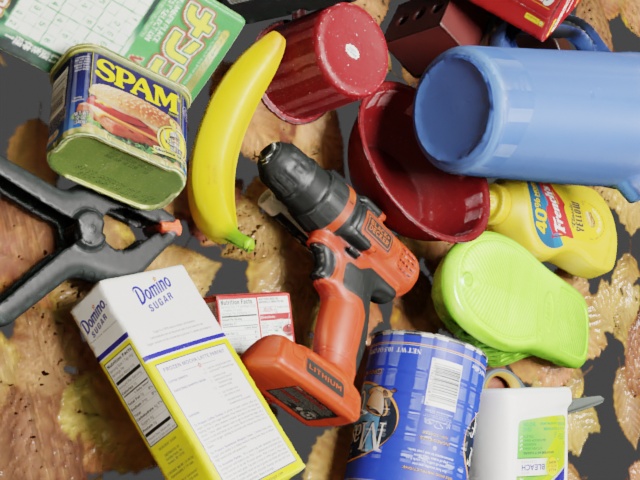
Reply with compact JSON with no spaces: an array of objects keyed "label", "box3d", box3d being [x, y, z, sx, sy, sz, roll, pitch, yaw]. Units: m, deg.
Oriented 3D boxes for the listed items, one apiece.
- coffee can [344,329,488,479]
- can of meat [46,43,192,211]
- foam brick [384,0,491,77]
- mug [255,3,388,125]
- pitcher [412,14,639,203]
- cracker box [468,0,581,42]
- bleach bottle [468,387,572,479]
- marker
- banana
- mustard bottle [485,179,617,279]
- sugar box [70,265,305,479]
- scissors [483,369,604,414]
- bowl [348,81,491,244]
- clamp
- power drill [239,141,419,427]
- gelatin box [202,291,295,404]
[{"label":"coffee can","box3d":[0.080,0.158,0.897,0.102,0.103,0.140,26,66,-35]},{"label":"can of meat","box3d":[-0.142,-0.078,0.757,0.102,0.058,0.084,24,45,-33]},{"label":"foam brick","box3d":[0.108,-0.195,0.995,0.051,0.078,0.053,41,59,-30]},{"label":"mug","box3d":[0.002,-0.162,0.897,0.093,0.082,0.117,0,83,-40]},{"label":"pitcher","box3d":[0.200,-0.121,0.959,0.242,0.149,0.145,-2,118,-39]},{"label":"cracker box","box3d":[0.184,-0.283,0.996,0.164,0.072,0.213,32,39,12]},{"label":"bleach bottle","box3d":[0.179,0.257,0.939,0.102,0.068,0.251,4,80,-38]},{"label":"marker","box3d":[-0.006,0.001,0.905,0.121,0.020,0.020,44,58,-27]},{"label":"banana","box3d":[-0.068,-0.075,0.836,0.037,0.070,0.198,54,38,-59]},{"label":"mustard bottle","box3d":[0.218,-0.022,1.072,0.191,0.058,0.096,13,63,-37]},{"label":"sugar box","box3d":[-0.092,0.105,0.745,0.176,0.048,0.093,55,29,15]},{"label":"scissors","box3d":[0.219,0.156,1.073,0.201,0.016,0.096,-21,97,-41]},{"label":"bowl","box3d":[0.077,-0.058,0.943,0.161,0.055,0.162,26,47,-32]},{"label":"clamp","box3d":[-0.176,-0.014,0.751,0.171,0.039,0.120,-15,97,-47]},{"label":"power drill","box3d":[-0.002,0.037,0.839,0.184,0.057,0.187,41,53,-30]},{"label":"gelatin box","box3d":[-0.056,0.086,0.841,0.073,0.030,0.089,-1,81,-40]}]
